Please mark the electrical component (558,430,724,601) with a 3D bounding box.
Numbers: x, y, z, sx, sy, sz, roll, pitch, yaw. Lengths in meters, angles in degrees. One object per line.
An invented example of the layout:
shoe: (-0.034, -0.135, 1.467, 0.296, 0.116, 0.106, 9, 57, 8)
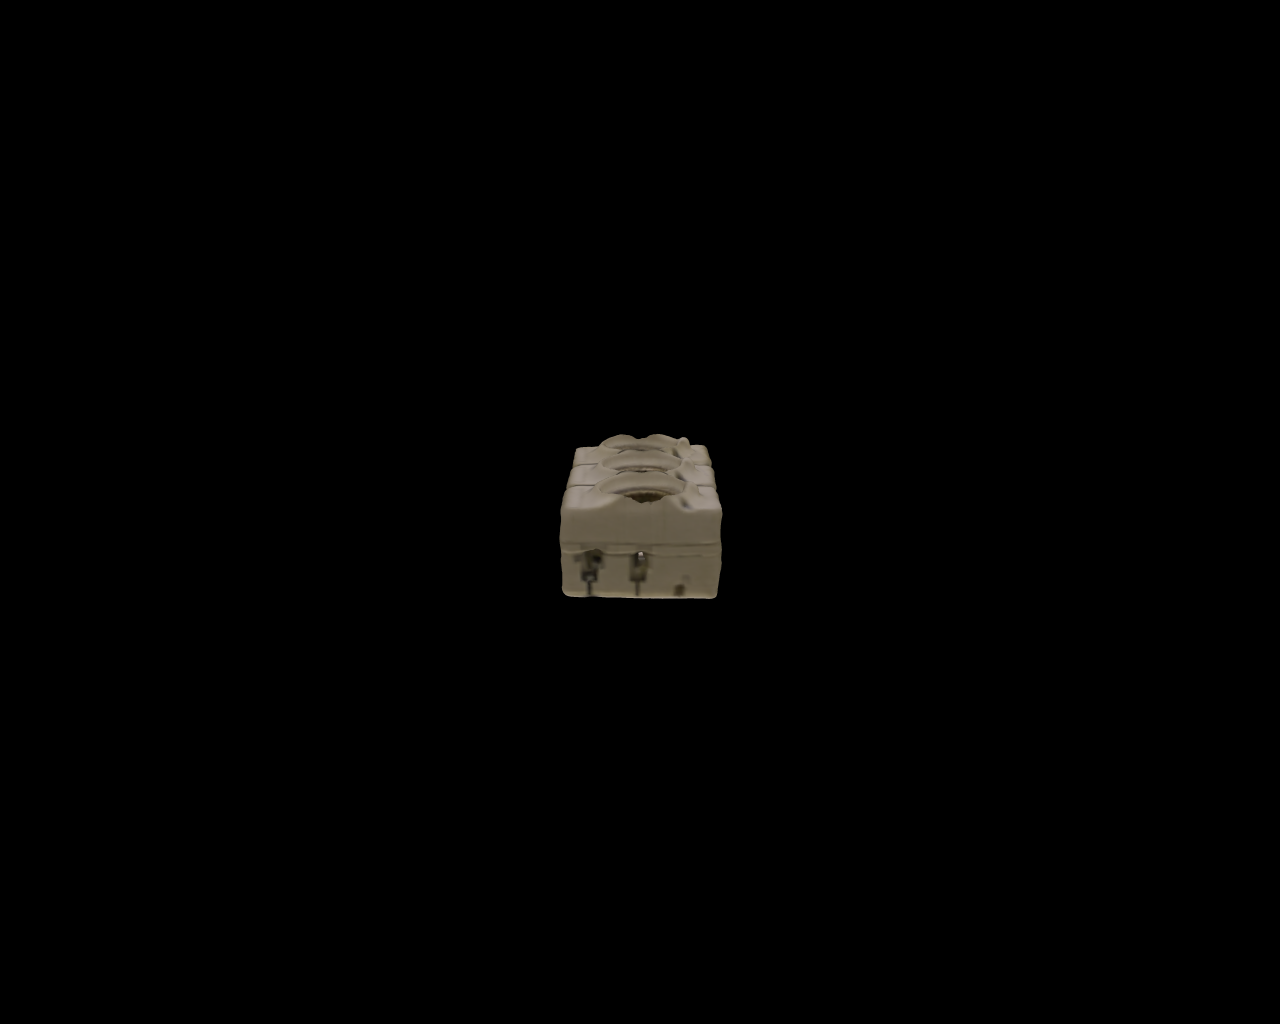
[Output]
electrical component: (0.001, -0.003, 0.650, 0.089, 0.061, 0.150, 0, 17, 0)
